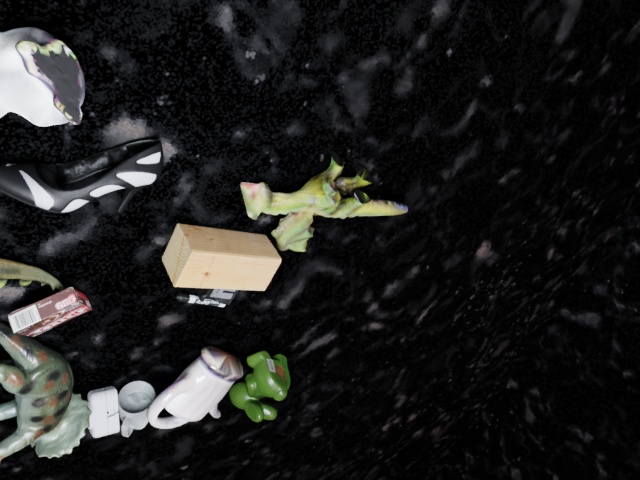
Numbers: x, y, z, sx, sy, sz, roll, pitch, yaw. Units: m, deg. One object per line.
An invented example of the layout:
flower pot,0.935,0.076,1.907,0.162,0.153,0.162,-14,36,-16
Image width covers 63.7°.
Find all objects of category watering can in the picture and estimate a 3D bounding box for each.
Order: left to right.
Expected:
watering can,-0.278,0.368,1.264,0.224,0.105,0.343,-48,157,0

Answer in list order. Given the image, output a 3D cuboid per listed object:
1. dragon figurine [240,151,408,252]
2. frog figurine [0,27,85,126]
dragon figurine,0.003,-0.057,1.123,0.239,0.125,0.407,-39,141,26
frog figurine,-0.403,-0.206,0.681,0.159,0.125,0.135,-6,151,16
